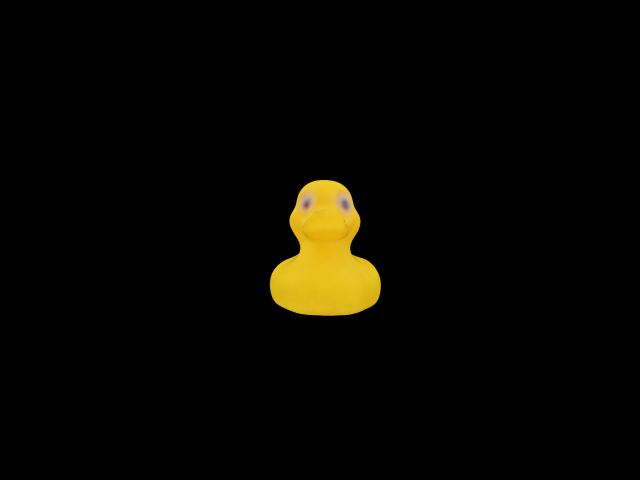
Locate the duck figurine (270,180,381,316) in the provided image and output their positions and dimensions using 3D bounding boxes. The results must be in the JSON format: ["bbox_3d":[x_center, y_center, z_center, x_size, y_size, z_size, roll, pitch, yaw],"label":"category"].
[{"bbox_3d":[0.004,0.001,0.400,0.077,0.086,0.104,0,4,0],"label":"duck figurine"}]
